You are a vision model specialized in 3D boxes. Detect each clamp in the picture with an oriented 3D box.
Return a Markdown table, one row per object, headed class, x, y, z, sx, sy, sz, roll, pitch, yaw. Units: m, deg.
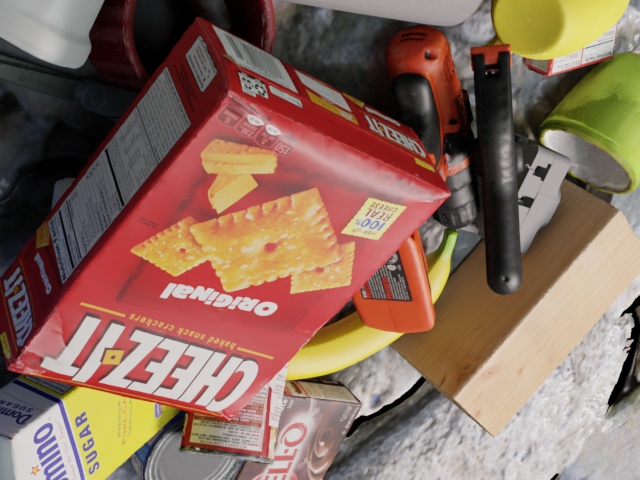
| class | x | y | z | sx | sy | sz | roll | pitch | yaw |
| --- | --- | --- | --- | --- | --- | --- | --- | --- | --- |
| clamp | 0.128 | -0.058 | 0.771 | 0.039 | 0.120 | 0.171 | -3 | 106 | 3 |

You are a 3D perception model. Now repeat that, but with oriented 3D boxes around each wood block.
| class | x | y | z | sx | sy | sz | roll | pitch | yaw |
| --- | --- | --- | --- | --- | --- | --- | --- | --- | --- |
| wood block | 0.174 | 0.054 | 0.920 | 0.206 | 0.091 | 0.090 | -48 | 135 | -3 |

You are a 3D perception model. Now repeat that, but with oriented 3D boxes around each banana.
| class | x | y | z | sx | sy | sz | roll | pitch | yaw |
| --- | --- | --- | --- | --- | --- | --- | --- | --- | --- |
| banana | 0.034 | 0.063 | 0.858 | 0.197 | 0.037 | 0.069 | -34 | 126 | -15 |

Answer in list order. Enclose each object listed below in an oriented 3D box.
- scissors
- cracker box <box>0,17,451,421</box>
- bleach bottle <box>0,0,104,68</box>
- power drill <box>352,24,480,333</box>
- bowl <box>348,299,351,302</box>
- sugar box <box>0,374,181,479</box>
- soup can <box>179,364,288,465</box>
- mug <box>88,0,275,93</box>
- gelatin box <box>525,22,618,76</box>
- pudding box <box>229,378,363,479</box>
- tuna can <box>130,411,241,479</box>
| class | x | y | z | sx | sy | sz | roll | pitch | yaw |
| --- | --- | --- | --- | --- | --- | --- | --- | --- | --- |
| scissors | -0.123 | -0.101 | 0.650 | 0.201 | 0.016 | 0.096 | 35 | 91 | -44 |
| cracker box | -0.058 | 0.003 | 0.604 | 0.164 | 0.072 | 0.214 | 22 | 121 | -39 |
| bleach bottle | -0.110 | -0.220 | 0.532 | 0.251 | 0.102 | 0.068 | -61 | 178 | 8 |
| power drill | 0.068 | -0.029 | 0.752 | 0.184 | 0.057 | 0.187 | 67 | 31 | -42 |
| bowl | -0.005 | 0.001 | 0.776 | 0.161 | 0.055 | 0.162 | -19 | 127 | -27 |
| sugar box | -0.150 | 0.111 | 0.687 | 0.176 | 0.048 | 0.093 | -44 | 145 | -53 |
| soup can | -0.059 | 0.105 | 0.761 | 0.068 | 0.069 | 0.102 | 20 | 73 | -43 |
| mug | -0.083 | -0.112 | 0.612 | 0.093 | 0.082 | 0.117 | -29 | 115 | -27 |
| gelatin box | 0.201 | -0.179 | 0.839 | 0.073 | 0.030 | 0.089 | -20 | 127 | -29 |
| pudding box | -0.029 | 0.166 | 0.870 | 0.089 | 0.039 | 0.113 | 13 | 108 | -42 |
| tuna can | -0.101 | 0.158 | 0.814 | 0.086 | 0.034 | 0.086 | -18 | 126 | -28 |
